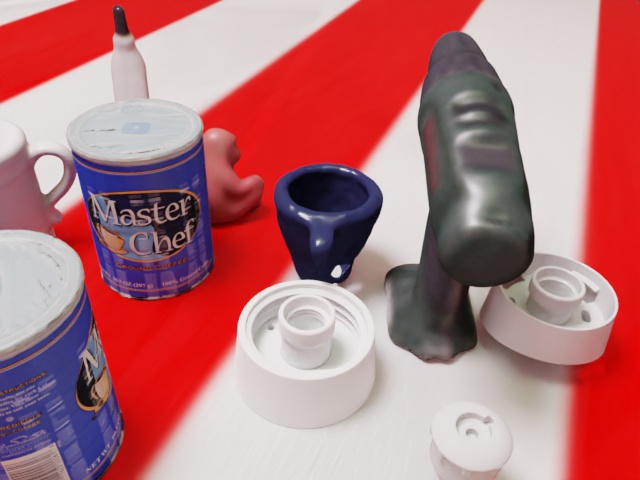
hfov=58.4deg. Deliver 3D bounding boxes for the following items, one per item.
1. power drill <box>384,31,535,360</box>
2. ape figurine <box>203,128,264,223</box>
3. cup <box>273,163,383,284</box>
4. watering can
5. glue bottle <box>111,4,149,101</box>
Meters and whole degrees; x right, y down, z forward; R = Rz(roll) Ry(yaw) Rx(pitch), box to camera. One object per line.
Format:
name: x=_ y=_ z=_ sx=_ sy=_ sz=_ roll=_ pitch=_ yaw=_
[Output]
power drill: x=0.098 y=-0.024 z=0.438 sx=0.075 sy=0.208 sz=0.229 roll=3 pitch=38 yaw=0
ape figurine: x=-0.099 y=-0.069 z=0.576 sx=0.076 sy=0.092 sz=0.077 roll=-29 pitch=48 yaw=-35
cup: x=0.005 y=0.002 z=0.490 sx=0.091 sy=0.095 sz=0.117 roll=4 pitch=38 yaw=2
watering can: x=-0.298 y=-0.061 z=0.467 sx=0.173 sy=0.194 sz=0.100 roll=-26 pitch=46 yaw=-32
glue bottle: x=-0.207 y=-0.169 z=0.630 sx=0.037 sy=0.173 sz=0.078 roll=-7 pitch=39 yaw=-13
